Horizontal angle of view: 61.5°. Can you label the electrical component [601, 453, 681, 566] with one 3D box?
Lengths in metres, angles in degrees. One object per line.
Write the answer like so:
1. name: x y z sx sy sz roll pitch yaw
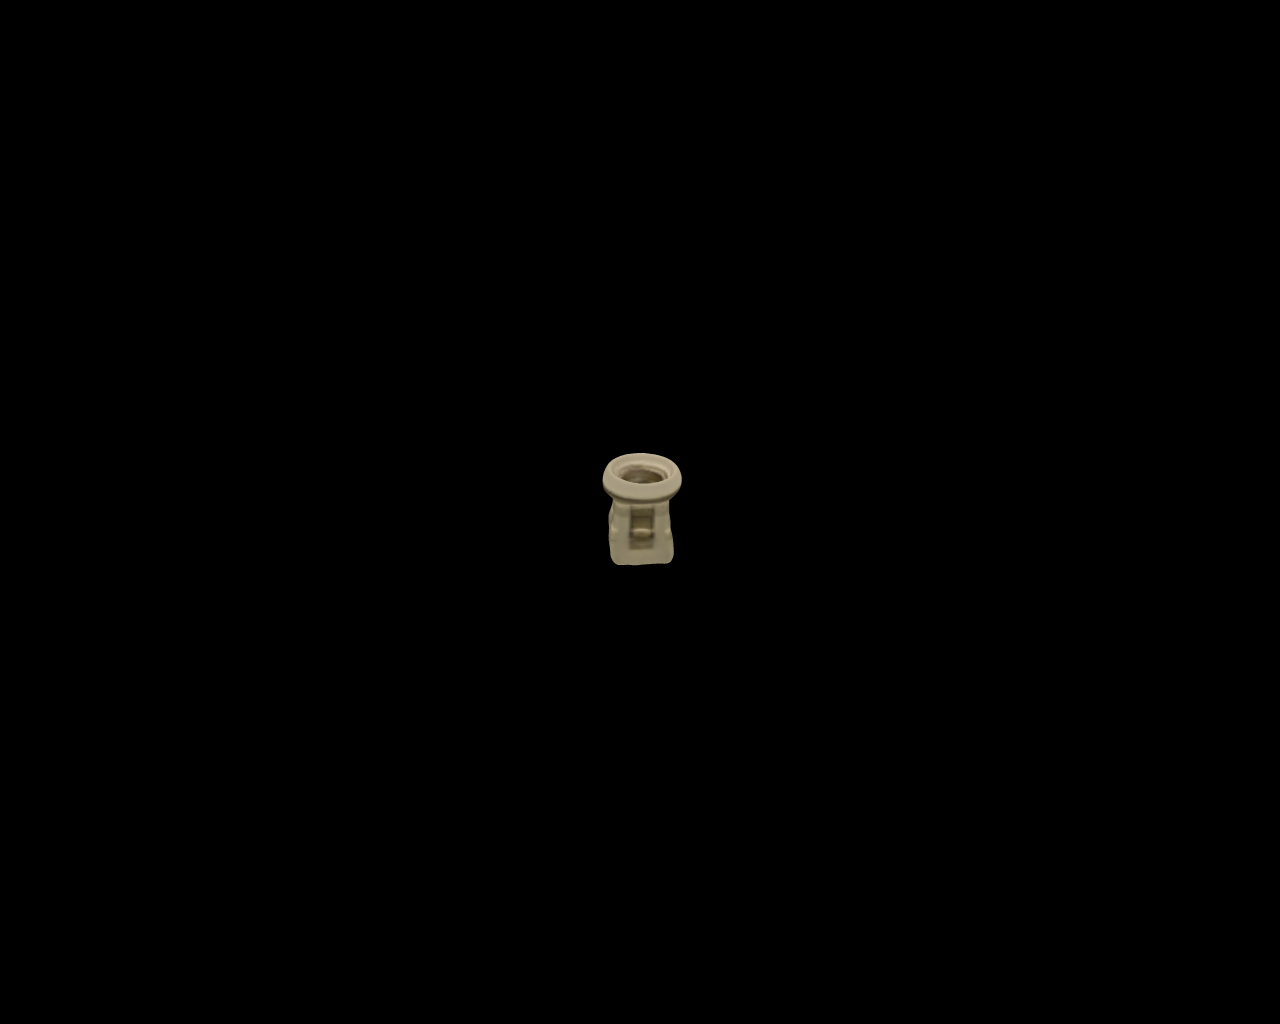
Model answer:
1. electrical component: 0.001 -0.003 0.650 0.048 0.055 0.066 -2 27 -3
